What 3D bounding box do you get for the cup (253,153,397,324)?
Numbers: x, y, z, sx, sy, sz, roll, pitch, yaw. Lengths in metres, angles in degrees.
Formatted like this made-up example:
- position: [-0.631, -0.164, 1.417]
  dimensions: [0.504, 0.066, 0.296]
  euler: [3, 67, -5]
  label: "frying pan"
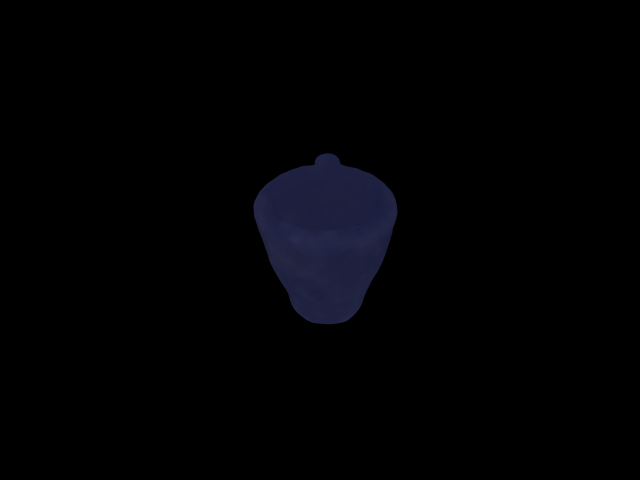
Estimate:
- position: [0.004, 0.001, 0.400]
  dimensions: [0.091, 0.095, 0.117]
  euler: [0, 37, 0]
  label: "cup"
